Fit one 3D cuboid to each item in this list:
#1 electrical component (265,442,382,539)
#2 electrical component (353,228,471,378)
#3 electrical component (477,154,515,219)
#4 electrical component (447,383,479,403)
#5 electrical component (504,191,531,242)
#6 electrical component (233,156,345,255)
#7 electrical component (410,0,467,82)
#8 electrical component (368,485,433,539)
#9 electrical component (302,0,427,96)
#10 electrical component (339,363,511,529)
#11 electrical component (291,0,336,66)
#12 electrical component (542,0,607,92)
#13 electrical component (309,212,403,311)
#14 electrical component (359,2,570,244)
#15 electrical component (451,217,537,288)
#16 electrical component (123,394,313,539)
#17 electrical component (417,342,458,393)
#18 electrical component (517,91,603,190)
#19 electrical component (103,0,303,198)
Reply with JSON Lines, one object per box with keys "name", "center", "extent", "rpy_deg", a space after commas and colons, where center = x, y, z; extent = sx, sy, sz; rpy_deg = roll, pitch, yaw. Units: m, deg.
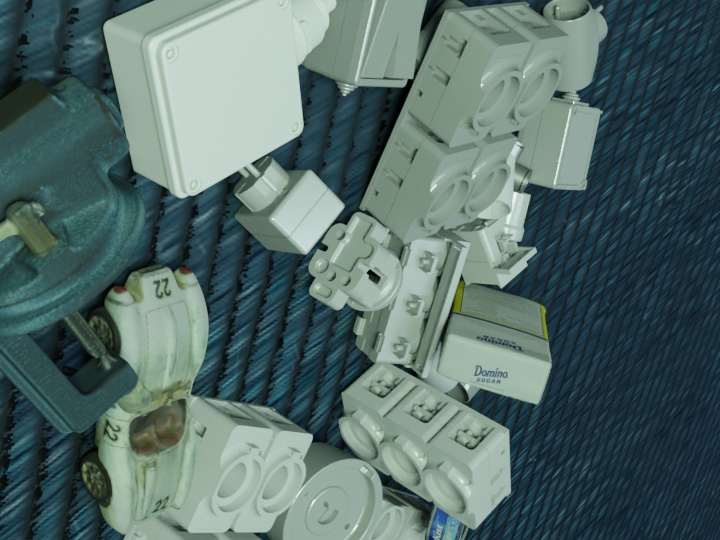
{"name": "electrical component", "center": [-0.040, 0.205, 0.954], "extent": [0.108, 0.060, 0.108], "rpy_deg": [-16, 116, -35]}
{"name": "electrical component", "center": [0.043, 0.022, 0.942], "extent": [0.063, 0.079, 0.121], "rpy_deg": [6, 109, -31]}
{"name": "electrical component", "center": [0.119, -0.092, 0.975], "extent": [0.043, 0.043, 0.081], "rpy_deg": [40, 51, -55]}
{"name": "electrical component", "center": [0.115, 0.083, 1.097], "extent": [0.077, 0.043, 0.079], "rpy_deg": [-45, 141, -25]}
{"name": "electrical component", "center": [0.144, -0.055, 1.047], "extent": [0.040, 0.040, 0.046], "rpy_deg": [1, 106, -53]}
{"name": "electrical component", "center": [-0.063, -0.054, 0.761], "extent": [0.076, 0.066, 0.047], "rpy_deg": [45, 73, -24]}
{"name": "electrical component", "center": [0.060, -0.178, 0.854], "extent": [0.065, 0.044, 0.044], "rpy_deg": [-44, 141, -18]}
{"name": "electrical component", "center": [0.013, 0.274, 1.076], "extent": [0.105, 0.060, 0.186], "rpy_deg": [-61, 146, -3]}
{"name": "electrical component", "center": [0.006, -0.169, 0.770], "extent": [0.062, 0.061, 0.096], "rpy_deg": [-10, 120, -50]}
{"name": "electrical component", "center": [0.057, 0.159, 0.977], "extent": [0.062, 0.150, 0.089], "rpy_deg": [-39, 139, -31]}
{"name": "electrical component", "center": [-0.041, -0.169, 0.726], "extent": [0.062, 0.048, 0.048], "rpy_deg": [-46, 143, -35]}
{"name": "electrical component", "center": [0.206, -0.221, 1.012], "extent": [0.079, 0.044, 0.077], "rpy_deg": [-42, 140, -28]}
{"name": "electrical component", "center": [0.000, 0.000, 0.880], "extent": [0.078, 0.058, 0.057], "rpy_deg": [-59, 143, -5]}
{"name": "electrical component", "center": [0.086, -0.115, 0.866], "extent": [0.105, 0.060, 0.186], "rpy_deg": [-20, 144, -45]}
{"name": "electrical component", "center": [0.119, -0.021, 1.011], "extent": [0.042, 0.081, 0.063], "rpy_deg": [-37, 115, -34]}
{"name": "electrical component", "center": [-0.119, 0.201, 0.855], "extent": [0.105, 0.060, 0.186], "rpy_deg": [20, 96, -55]}
{"name": "electrical component", "center": [0.068, 0.086, 1.040], "extent": [0.044, 0.044, 0.065], "rpy_deg": [-51, 139, -17]}
{"name": "electrical component", "center": [0.188, -0.129, 1.041], "extent": [0.062, 0.061, 0.096], "rpy_deg": [-3, 107, -51]}
{"name": "electrical component", "center": [-0.095, -0.119, 0.677], "extent": [0.109, 0.056, 0.108], "rpy_deg": [-35, 137, -34]}
